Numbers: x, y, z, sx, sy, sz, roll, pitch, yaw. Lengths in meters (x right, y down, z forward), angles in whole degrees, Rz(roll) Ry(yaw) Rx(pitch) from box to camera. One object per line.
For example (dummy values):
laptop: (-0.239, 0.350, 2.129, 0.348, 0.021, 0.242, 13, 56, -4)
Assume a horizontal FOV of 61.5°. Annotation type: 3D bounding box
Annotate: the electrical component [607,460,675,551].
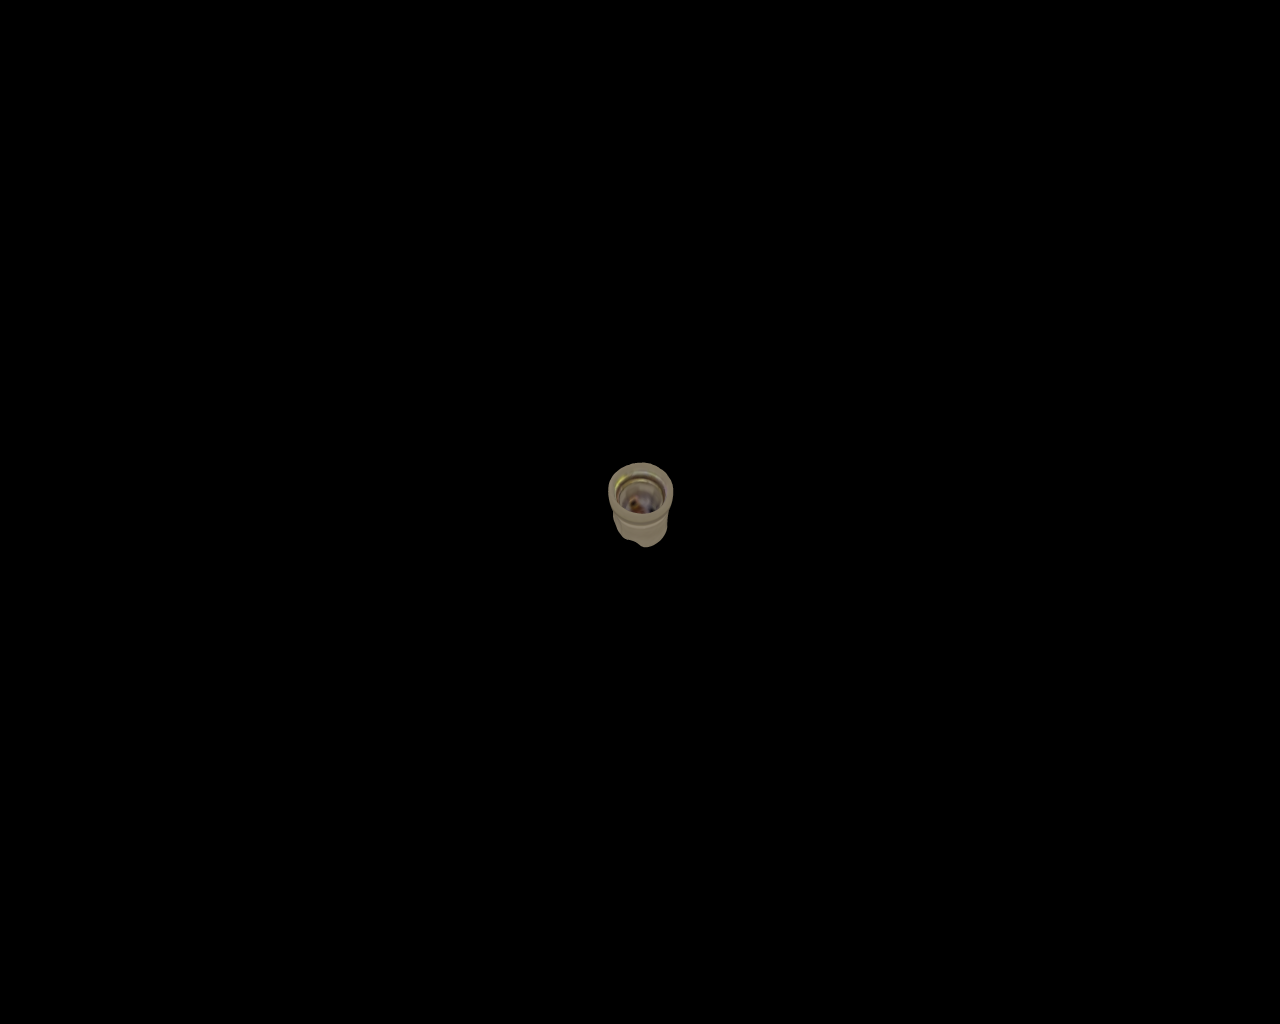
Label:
electrical component: (0.001, -0.003, 0.650, 0.040, 0.040, 0.046, 0, -32, 0)
